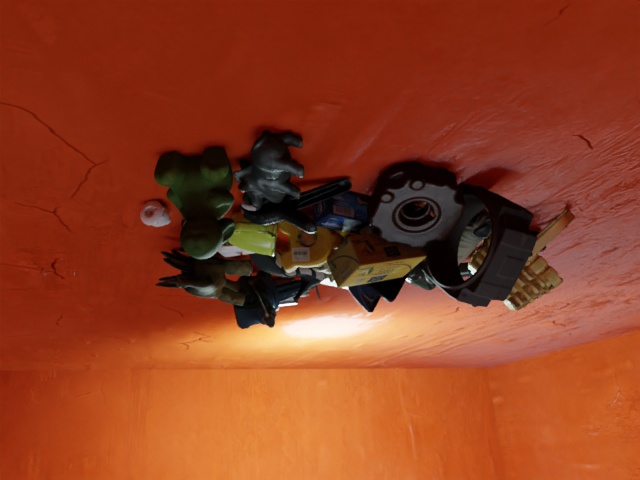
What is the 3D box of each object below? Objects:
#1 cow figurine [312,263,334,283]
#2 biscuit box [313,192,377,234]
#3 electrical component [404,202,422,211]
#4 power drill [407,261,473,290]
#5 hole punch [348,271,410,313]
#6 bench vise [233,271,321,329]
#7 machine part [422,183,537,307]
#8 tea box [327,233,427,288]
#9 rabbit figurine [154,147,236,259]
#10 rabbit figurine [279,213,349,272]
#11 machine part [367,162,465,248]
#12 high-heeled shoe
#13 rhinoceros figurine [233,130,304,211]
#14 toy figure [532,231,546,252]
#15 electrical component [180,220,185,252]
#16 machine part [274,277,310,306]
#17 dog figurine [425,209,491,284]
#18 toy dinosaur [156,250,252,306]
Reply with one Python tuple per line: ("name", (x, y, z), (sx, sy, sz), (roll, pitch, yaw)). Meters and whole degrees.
("cow figurine", (0.072, 0.039, 1.268), (0.195, 0.085, 0.127), (-6, 152, 4))
("biscuit box", (0.084, -0.049, 1.068), (0.202, 0.059, 0.063), (10, 155, -31))
("electrical component", (0.170, -0.052, 1.069), (0.094, 0.063, 0.021), (13, 153, -33))
("power drill", (0.321, 0.079, 1.408), (0.207, 0.086, 0.231), (-14, 158, 14))
("hole punch", (0.112, 0.079, 1.151), (0.116, 0.142, 0.092), (39, 145, -1))
("bench vise", (-0.109, 0.134, 1.367), (0.241, 0.128, 0.224), (-17, -163, -18))
("machine part", (0.289, 0.007, 1.013), (0.087, 0.202, 0.200), (14, 108, -25))
("tea box", (0.112, 0.036, 1.056), (0.169, 0.068, 0.098), (-8, 153, -32))
("rabbit figurine", (-0.201, -0.043, 0.885), (0.121, 0.170, 0.159), (-3, 158, -1))
("rabbit figurine", (-0.002, -0.003, 1.137), (0.162, 0.122, 0.173), (-12, 173, 5))
("machine part", (0.174, -0.059, 0.979), (0.179, 0.056, 0.179), (0, 135, 0))
("high-heeled shoe", (-0.070, 0.033, 1.280), (0.086, 0.145, 0.248), (2, 139, 42))
("rhinoceros figurine", (-0.086, -0.104, 0.883), (0.112, 0.073, 0.190), (1, 158, -15))
("toy figure", (0.468, 0.019, 1.310), (0.155, 0.058, 0.064), (-17, 160, 32))
("electrical component", (-0.243, -0.026, 1.058), (0.048, 0.075, 0.119), (7, 153, -24))
("machine part", (-0.150, 0.152, 1.517), (0.243, 0.079, 0.079), (-7, 158, 11))
("dog figurine", (0.315, -0.001, 1.202), (0.190, 0.121, 0.172), (-37, 179, 27))
("toy dinosaur", (-0.256, 0.081, 1.184), (0.198, 0.105, 0.471), (9, 176, -13))
